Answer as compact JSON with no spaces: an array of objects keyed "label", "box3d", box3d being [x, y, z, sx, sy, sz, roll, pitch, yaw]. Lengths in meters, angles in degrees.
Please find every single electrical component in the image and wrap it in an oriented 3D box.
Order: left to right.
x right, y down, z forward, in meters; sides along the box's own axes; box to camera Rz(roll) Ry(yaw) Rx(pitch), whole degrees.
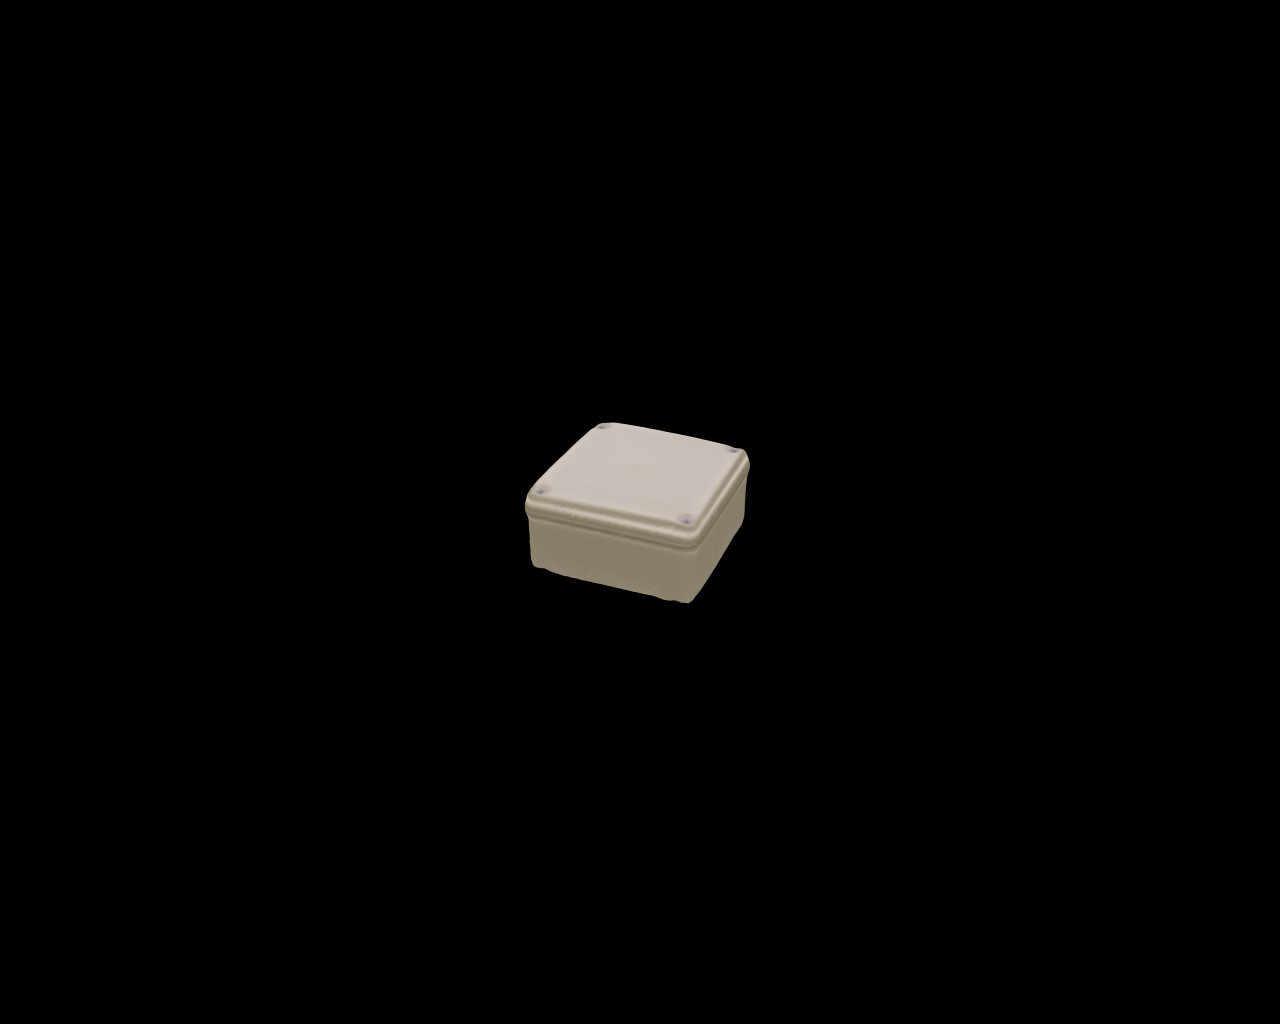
[{"label":"electrical component","box3d":[0.001,-0.003,0.650,0.109,0.056,0.109,12,33,19]}]
